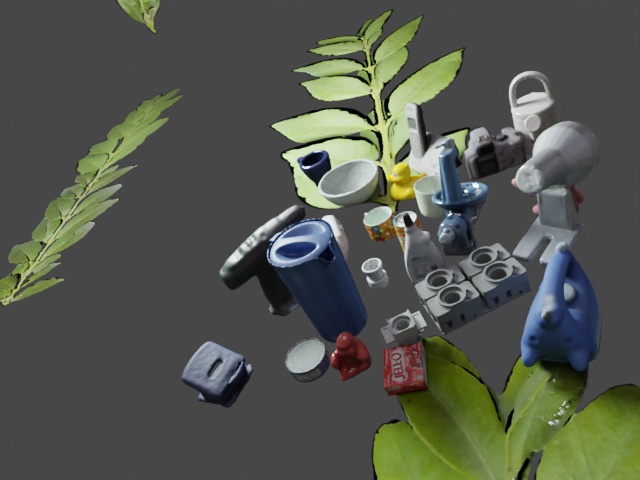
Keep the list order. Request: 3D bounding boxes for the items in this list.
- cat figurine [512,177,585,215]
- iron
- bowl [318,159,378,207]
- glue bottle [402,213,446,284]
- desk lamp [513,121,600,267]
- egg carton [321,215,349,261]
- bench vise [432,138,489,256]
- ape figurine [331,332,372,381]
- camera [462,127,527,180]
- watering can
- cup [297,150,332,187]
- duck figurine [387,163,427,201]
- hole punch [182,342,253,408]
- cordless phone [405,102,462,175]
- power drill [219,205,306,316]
[{"bbox_3d":[0.473,-0.114,1.192,0.127,0.118,0.067,3,44,37],"label":"cat figurine"},{"bbox_3d":[0.399,0.087,0.954,0.118,0.142,0.258,-2,41,32],"label":"iron"},{"bbox_3d":[0.085,-0.140,1.521,0.167,0.075,0.167,-18,35,13],"label":"bowl"},{"bbox_3d":[0.198,0.014,1.155,0.078,0.173,0.037,-13,37,19],"label":"glue bottle"},{"bbox_3d":[0.446,-0.091,1.094,0.117,0.214,0.203,14,51,44],"label":"desk lamp"},{"bbox_3d":[0.013,0.005,1.382,0.107,0.070,0.150,-25,34,3],"label":"egg carton"},{"bbox_3d":[0.290,-0.088,1.187,0.121,0.220,0.207,-14,36,18],"label":"bench vise"},{"bbox_3d":[0.055,0.208,1.065,0.077,0.092,0.076,4,45,37],"label":"ape figurine"},{"bbox_3d":[0.414,-0.237,1.408,0.143,0.101,0.136,-19,35,12],"label":"camera"},{"bbox_3d":[0.507,-0.304,1.353,0.101,0.194,0.172,-21,34,8],"label":"watering can"},{"bbox_3d":[-0.012,-0.198,1.644,0.117,0.095,0.092,12,50,43],"label":"cup"},{"bbox_3d":[0.218,-0.155,1.443,0.104,0.086,0.077,-15,36,16],"label":"duck figurine"},{"bbox_3d":[-0.206,0.269,1.158,0.100,0.091,0.109,0,42,34],"label":"hole punch"},{"bbox_3d":[0.274,-0.255,1.449,0.094,0.185,0.147,-38,36,-17],"label":"cordless phone"},{"bbox_3d":[-0.096,0.058,1.260,0.230,0.209,0.075,-34,35,-11],"label":"power drill"}]
